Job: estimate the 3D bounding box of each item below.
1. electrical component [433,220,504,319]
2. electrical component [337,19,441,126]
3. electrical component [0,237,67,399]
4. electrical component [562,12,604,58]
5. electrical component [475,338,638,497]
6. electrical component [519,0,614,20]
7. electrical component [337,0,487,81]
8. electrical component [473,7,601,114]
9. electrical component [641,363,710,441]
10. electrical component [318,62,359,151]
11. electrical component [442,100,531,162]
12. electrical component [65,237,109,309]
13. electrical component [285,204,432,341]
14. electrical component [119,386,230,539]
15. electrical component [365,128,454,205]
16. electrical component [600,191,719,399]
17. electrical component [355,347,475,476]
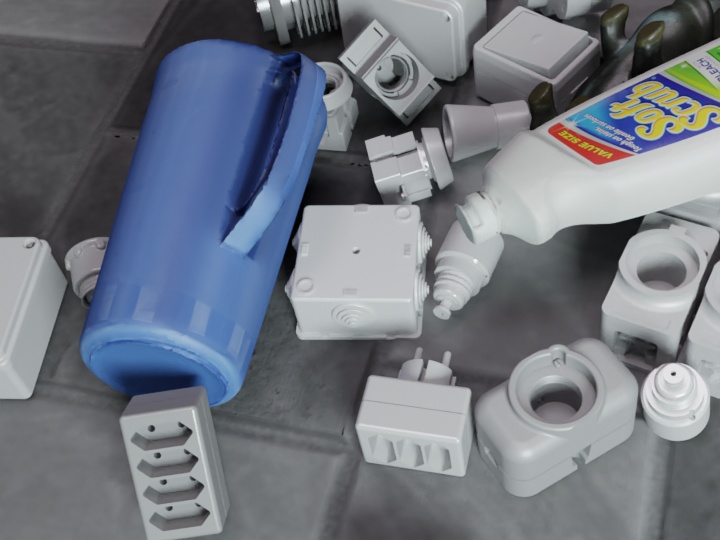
[{"bbox_3d":[0.071,0.000,0.745,0.040,0.040,0.078,15,57,21],"label":"electrical component"},{"bbox_3d":[0.019,-0.158,0.856,0.042,0.081,0.064,-48,28,1],"label":"electrical component"},{"bbox_3d":[-0.280,0.034,0.770,0.109,0.056,0.108,0,53,10],"label":"electrical component"},{"bbox_3d":[0.189,-0.190,0.872,0.046,0.040,0.040,1,53,17],"label":"electrical component"},{"bbox_3d":[0.120,0.087,0.657,0.095,0.059,0.053,-28,53,-12],"label":"electrical component"},{"bbox_3d":[0.148,-0.232,0.870,0.074,0.052,0.138,-13,18,-3],"label":"electrical component"},{"bbox_3d":[0.042,-0.211,0.888,0.113,0.078,0.057,19,55,23],"label":"electrical component"},{"bbox_3d":[0.133,-0.163,0.846,0.096,0.061,0.062,33,64,30],"label":"electrical component"},{"bbox_3d":[0.189,0.075,0.646,0.040,0.078,0.040,-7,64,14],"label":"electrical component"},{"bbox_3d":[-0.027,-0.130,0.853,0.048,0.055,0.066,6,54,14],"label":"electrical component"},{"bbox_3d":[0.099,-0.109,0.824,0.065,0.044,0.044,-8,52,-3],"label":"electrical component"},{"bbox_3d":[-0.187,0.010,0.781,0.048,0.048,0.062,-17,59,-3],"label":"electrical component"},{"bbox_3d":[0.000,0.000,0.755,0.100,0.048,0.099,0,54,8],"label":"electrical component"},{"bbox_3d":[-0.112,0.114,0.675,0.047,0.083,0.075,-9,14,3],"label":"electrical component"},{"bbox_3d":[0.038,-0.078,0.809,0.055,0.048,0.066,-17,51,6],"label":"electrical component"},{"bbox_3d":[0.241,-0.014,0.713,0.105,0.060,0.186,19,58,23],"label":"electrical component"},{"bbox_3d":[0.040,0.082,0.682,0.066,0.047,0.076,6,54,14],"label":"electrical component"}]
